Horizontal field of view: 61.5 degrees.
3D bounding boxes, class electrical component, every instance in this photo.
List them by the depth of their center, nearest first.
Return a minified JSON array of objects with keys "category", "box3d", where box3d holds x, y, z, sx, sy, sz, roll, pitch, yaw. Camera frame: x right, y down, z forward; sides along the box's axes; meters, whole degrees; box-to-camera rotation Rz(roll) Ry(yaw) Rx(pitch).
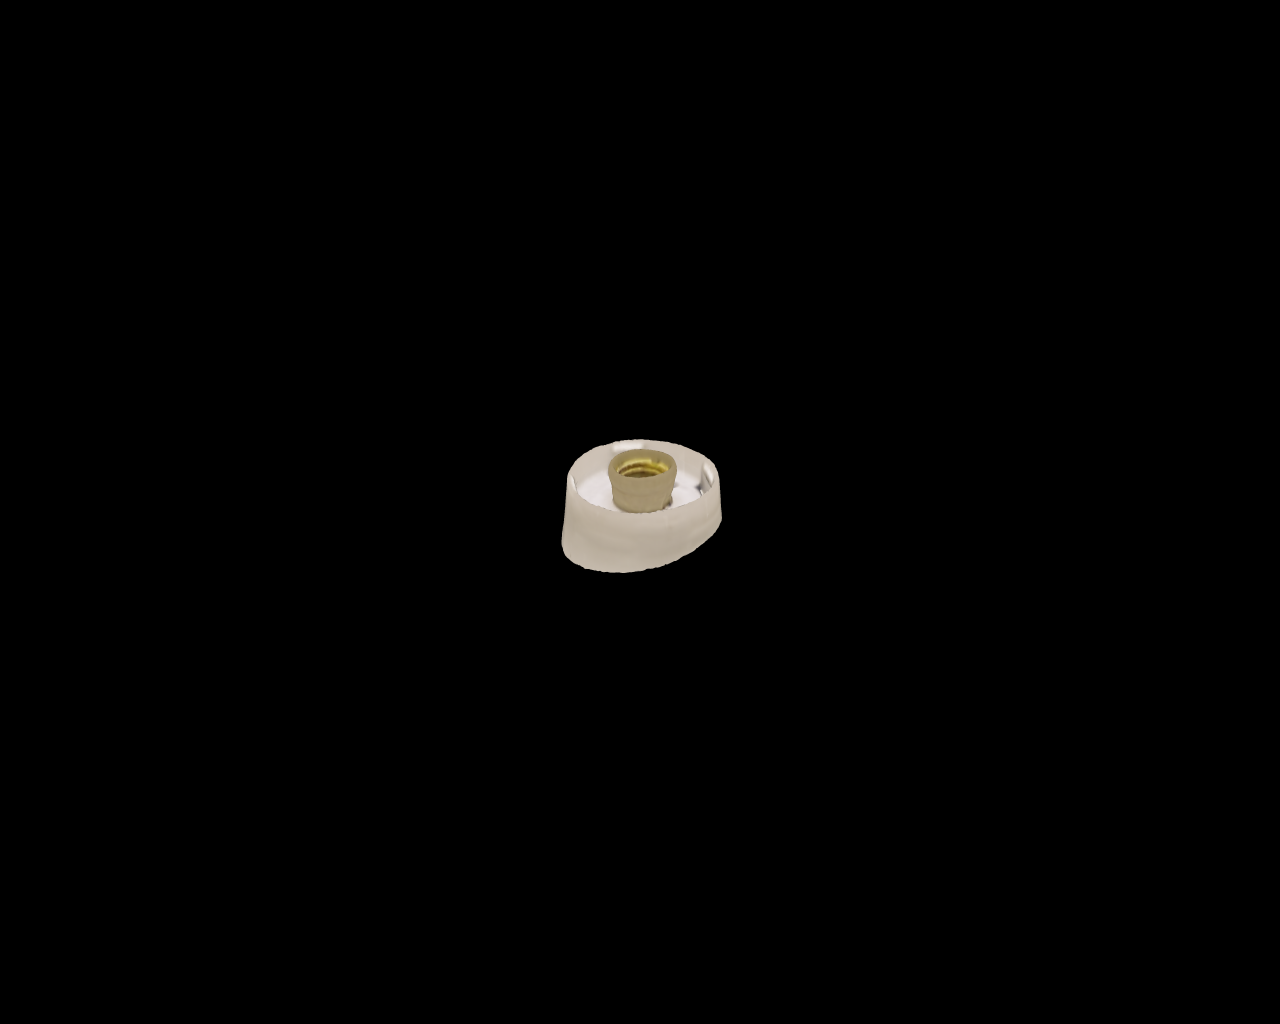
[{"category":"electrical component","box3d":[0.001,-0.003,0.650,0.099,0.064,0.099,0,32,0]}]
